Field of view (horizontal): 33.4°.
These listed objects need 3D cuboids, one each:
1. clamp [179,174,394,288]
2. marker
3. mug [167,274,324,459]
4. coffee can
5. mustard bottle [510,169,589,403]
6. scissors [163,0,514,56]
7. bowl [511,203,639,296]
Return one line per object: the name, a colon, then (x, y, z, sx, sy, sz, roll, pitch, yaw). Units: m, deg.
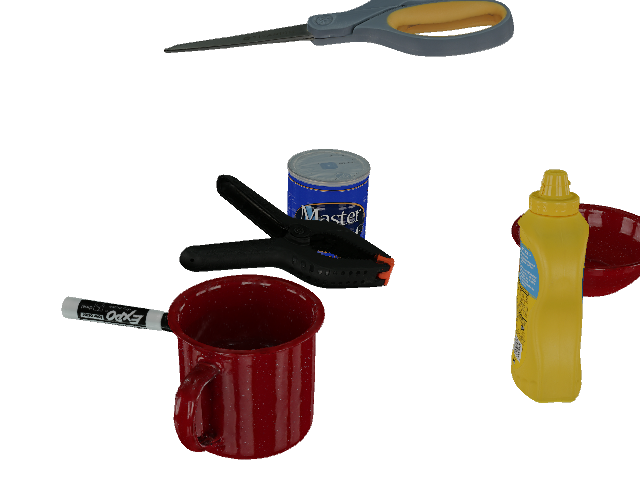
clamp: (-0.032, 0.008, 1.070, 0.210, 0.036, 0.164, 20, 34, 6)
marker: (-0.163, 0.065, 0.911, 0.121, 0.020, 0.020, 7, 2, 16)
mug: (-0.049, 0.083, 0.638, 0.093, 0.081, 0.117, 12, 29, 22)
coffee can: (0.008, -0.032, 1.348, 0.103, 0.140, 0.103, 2, 27, -1)
mustard bottle: (0.195, 0.034, 0.908, 0.058, 0.192, 0.096, -1, 18, 2)
scissors: (0.015, -0.135, 0.632, 0.202, 0.016, 0.096, 4, 43, 19)
bowl: (0.288, 0.016, 1.165, 0.162, 0.055, 0.162, -1, 27, 0)
